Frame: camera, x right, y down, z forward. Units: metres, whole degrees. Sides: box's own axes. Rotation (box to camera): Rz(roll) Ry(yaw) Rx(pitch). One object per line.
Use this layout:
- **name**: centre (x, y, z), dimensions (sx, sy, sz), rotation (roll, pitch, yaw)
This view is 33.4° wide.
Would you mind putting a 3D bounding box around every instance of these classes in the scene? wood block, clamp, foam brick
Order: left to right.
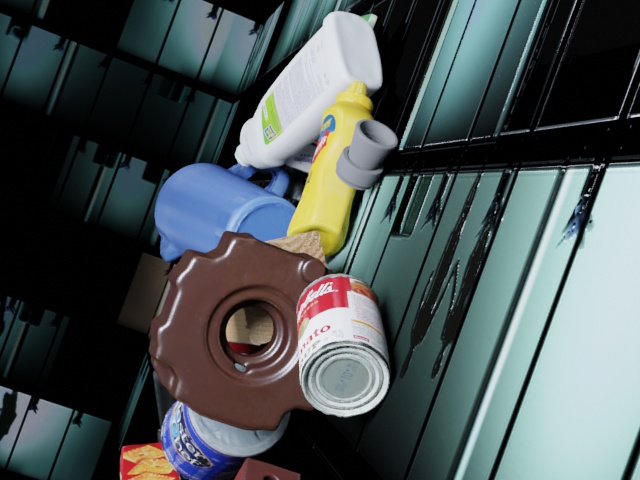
- **clamp**: centre (-0.188, 0.247, 1.355), dimensions (0.164, 0.036, 0.210), rotation (131, 132, -82)
- **wood block**: centre (-0.064, 0.050, 1.075), dimensions (0.206, 0.090, 0.091), rotation (170, 86, -71)
- **foam brick**: centre (-0.052, 0.236, 0.904), dimensions (0.078, 0.053, 0.051), rotation (-83, 17, -50)
- **clamp**: centre (-0.046, -0.058, 1.435), dimensions (0.120, 0.039, 0.171), rotation (-54, 19, 29)

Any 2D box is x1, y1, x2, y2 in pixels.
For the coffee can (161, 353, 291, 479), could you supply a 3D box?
- **coffee can**: centre (-0.099, 0.185, 1.088), dimensions (0.140, 0.102, 0.102), rotation (129, 159, -59)

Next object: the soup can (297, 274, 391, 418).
- **soup can**: centre (0.017, 0.080, 0.815), dimensions (0.102, 0.068, 0.069), rotation (-94, 27, -63)

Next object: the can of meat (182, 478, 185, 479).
- **can of meat**: centre (-0.193, 0.325, 1.285), dimensions (0.102, 0.083, 0.058), rotation (-57, 26, -7)

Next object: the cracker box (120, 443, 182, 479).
- **cracker box**: centre (-0.177, 0.328, 1.139), dimensions (0.214, 0.072, 0.164), rotation (-137, 43, -78)

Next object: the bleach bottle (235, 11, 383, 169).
- **bleach bottle**: centre (-0.028, -0.162, 1.272), dimensions (0.251, 0.067, 0.102), rotation (-34, 58, 47)

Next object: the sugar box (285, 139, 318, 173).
- **sugar box**: centre (0.008, -0.179, 1.334), dimensions (0.093, 0.048, 0.176), rotation (-99, 31, -52)

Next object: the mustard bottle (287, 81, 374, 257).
- **mustard bottle**: centre (0.019, -0.082, 1.117), dimensions (0.096, 0.058, 0.191), rotation (123, 165, -68)

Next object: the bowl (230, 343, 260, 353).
- **bowl**: centre (-0.114, 0.108, 1.313), dimensions (0.162, 0.055, 0.162), rotation (164, 90, -75)

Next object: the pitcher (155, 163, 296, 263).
- **pitcher**: centre (-0.105, -0.027, 1.347), dimensions (0.243, 0.144, 0.149), rotation (22, 111, 62)
